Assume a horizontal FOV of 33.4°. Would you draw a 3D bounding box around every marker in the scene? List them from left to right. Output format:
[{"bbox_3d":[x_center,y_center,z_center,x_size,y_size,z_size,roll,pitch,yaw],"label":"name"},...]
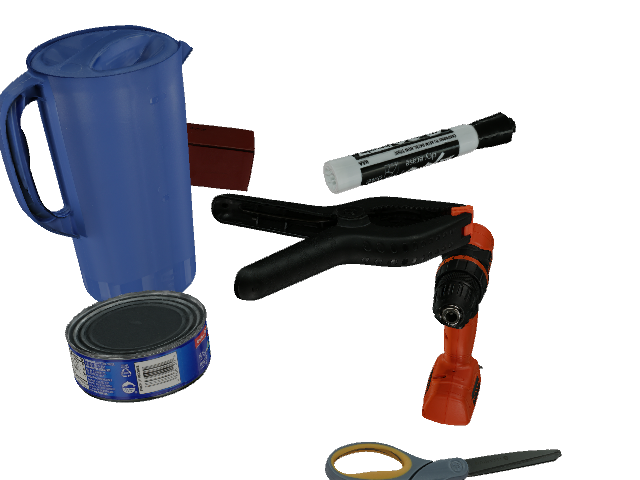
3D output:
[{"bbox_3d":[0.059,-0.051,0.613,0.121,0.020,0.020,-17,6,-20],"label":"marker"}]

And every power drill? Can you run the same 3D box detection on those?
[{"bbox_3d":[0.143,0.095,1.106,0.057,0.188,0.184,10,27,13],"label":"power drill"}]

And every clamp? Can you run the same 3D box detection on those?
[{"bbox_3d":[0.016,-0.009,0.844,0.209,0.036,0.165,-8,26,-16],"label":"clamp"}]

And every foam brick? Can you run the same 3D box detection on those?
[{"bbox_3d":[-0.113,-0.091,1.166,0.078,0.051,0.053,6,30,-6],"label":"foam brick"}]

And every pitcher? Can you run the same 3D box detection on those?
[{"bbox_3d":[-0.187,-0.061,0.963,0.149,0.243,0.145,0,29,6],"label":"pitcher"}]

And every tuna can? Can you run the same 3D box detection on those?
[{"bbox_3d":[-0.110,0.064,0.654,0.086,0.034,0.086,-4,23,2],"label":"tuna can"}]

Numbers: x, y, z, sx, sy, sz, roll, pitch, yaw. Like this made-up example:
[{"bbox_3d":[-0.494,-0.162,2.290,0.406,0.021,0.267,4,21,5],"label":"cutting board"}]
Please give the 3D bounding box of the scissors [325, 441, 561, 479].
[{"bbox_3d":[0.104,0.203,0.867,0.201,0.016,0.096,5,44,-4],"label":"scissors"}]
